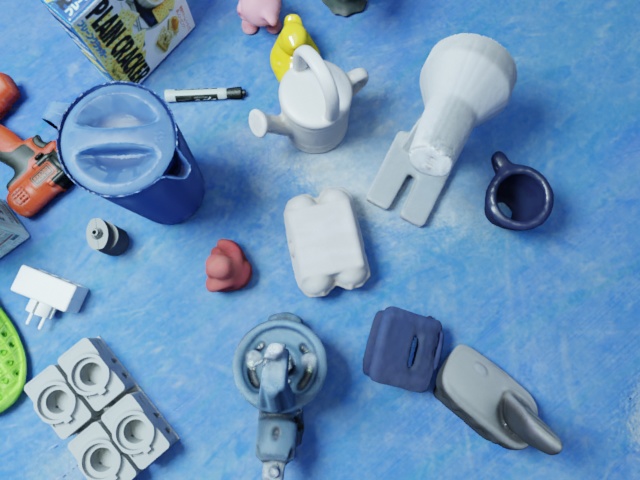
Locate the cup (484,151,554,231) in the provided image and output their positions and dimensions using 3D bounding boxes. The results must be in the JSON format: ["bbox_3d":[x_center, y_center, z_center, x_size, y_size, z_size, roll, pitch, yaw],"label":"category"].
[{"bbox_3d":[0.266,-0.063,0.819,0.092,0.095,0.118,-24,82,-5],"label":"cup"}]

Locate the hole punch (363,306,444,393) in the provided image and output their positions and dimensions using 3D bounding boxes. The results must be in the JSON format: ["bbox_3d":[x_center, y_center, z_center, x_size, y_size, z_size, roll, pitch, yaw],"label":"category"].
[{"bbox_3d":[0.118,0.148,0.784,0.101,0.091,0.109,14,81,1],"label":"hole punch"}]

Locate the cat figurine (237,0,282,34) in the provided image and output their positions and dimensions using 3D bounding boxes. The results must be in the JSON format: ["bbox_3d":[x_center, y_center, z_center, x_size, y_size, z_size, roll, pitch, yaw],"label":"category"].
[{"bbox_3d":[-0.089,-0.364,0.847,0.067,0.118,0.128,-1,81,-1],"label":"cat figurine"}]

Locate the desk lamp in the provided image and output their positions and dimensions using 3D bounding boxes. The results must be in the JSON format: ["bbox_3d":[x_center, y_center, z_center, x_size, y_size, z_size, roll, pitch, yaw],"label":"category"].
[{"bbox_3d":[0.160,-0.140,0.769,0.118,0.213,0.203,26,81,3],"label":"desk lamp"}]

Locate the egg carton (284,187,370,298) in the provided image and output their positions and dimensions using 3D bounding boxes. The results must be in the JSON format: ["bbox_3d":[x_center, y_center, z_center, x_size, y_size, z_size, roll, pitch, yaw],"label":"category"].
[{"bbox_3d":[0.007,0.003,0.815,0.107,0.069,0.150,-13,81,-3],"label":"egg carton"}]

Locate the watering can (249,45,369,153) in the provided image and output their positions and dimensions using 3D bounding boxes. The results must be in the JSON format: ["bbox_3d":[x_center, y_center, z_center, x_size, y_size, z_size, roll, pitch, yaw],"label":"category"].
[{"bbox_3d":[-0.011,-0.189,0.782,0.101,0.194,0.173,38,82,5],"label":"watering can"}]

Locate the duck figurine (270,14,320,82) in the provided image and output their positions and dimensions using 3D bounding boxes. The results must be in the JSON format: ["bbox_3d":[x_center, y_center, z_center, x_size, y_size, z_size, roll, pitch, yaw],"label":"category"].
[{"bbox_3d":[-0.037,-0.283,0.851,0.077,0.086,0.104,-4,81,-2],"label":"duck figurine"}]

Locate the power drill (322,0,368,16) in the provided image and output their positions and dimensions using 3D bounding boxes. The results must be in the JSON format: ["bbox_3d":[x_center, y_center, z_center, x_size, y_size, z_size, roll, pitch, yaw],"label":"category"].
[{"bbox_3d":[0.047,-0.432,0.815,0.075,0.208,0.230,13,81,1],"label":"power drill"}]

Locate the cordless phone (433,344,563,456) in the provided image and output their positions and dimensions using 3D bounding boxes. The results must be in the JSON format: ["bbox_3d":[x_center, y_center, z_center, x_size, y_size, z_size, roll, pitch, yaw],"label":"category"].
[{"bbox_3d":[0.228,0.206,0.730,0.147,0.185,0.094,36,82,5],"label":"cordless phone"}]

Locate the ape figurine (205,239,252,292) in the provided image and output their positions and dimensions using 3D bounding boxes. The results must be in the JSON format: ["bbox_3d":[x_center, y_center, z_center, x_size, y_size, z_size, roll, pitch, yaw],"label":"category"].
[{"bbox_3d":[-0.134,0.038,0.795,0.076,0.092,0.078,35,82,4],"label":"ape figurine"}]

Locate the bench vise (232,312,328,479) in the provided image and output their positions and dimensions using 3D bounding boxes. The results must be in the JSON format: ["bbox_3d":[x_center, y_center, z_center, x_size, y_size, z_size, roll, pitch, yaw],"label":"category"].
[{"bbox_3d":[-0.041,0.192,0.708,0.121,0.219,0.207,-15,81,-3],"label":"bench vise"}]
